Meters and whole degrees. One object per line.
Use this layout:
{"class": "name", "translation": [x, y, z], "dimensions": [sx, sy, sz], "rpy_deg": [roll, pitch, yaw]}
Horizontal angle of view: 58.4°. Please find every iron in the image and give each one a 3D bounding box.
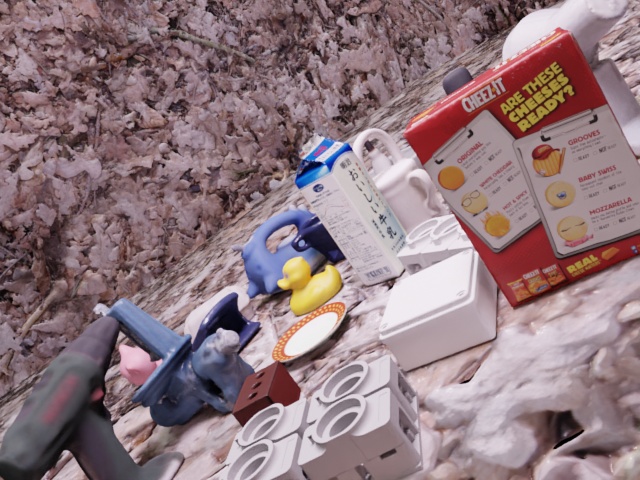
{"class": "iron", "translation": [-0.062, 0.004, 1.172], "dimensions": [0.259, 0.141, 0.118], "rpy_deg": [-44, 15, -35]}

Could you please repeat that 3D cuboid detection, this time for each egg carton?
{"class": "egg carton", "translation": [-0.202, 0.155, 1.143], "dimensions": [0.150, 0.069, 0.107], "rpy_deg": [-36, 13, -5]}

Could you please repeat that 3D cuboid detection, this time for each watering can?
{"class": "watering can", "translation": [0.113, -0.087, 0.929], "dimensions": [0.172, 0.194, 0.101], "rpy_deg": [-25, 16, 39]}

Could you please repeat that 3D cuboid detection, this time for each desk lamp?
{"class": "desk lamp", "translation": [0.356, -0.219, 0.739], "dimensions": [0.118, 0.214, 0.203], "rpy_deg": [-37, 13, -9]}

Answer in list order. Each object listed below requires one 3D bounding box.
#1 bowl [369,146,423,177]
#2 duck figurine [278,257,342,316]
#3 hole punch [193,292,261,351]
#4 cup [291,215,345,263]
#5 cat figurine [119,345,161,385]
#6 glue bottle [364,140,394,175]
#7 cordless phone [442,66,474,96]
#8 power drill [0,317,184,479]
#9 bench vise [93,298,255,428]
{"class": "bowl", "translation": [0.172, -0.135, 1.231], "dimensions": [0.167, 0.075, 0.167], "rpy_deg": [-33, 13, 9]}
{"class": "duck figurine", "translation": [-0.022, 0.066, 0.963], "dimensions": [0.104, 0.086, 0.077], "rpy_deg": [-32, 13, 13]}
{"class": "hole punch", "translation": [-0.180, 0.159, 1.021], "dimensions": [0.100, 0.091, 0.109], "rpy_deg": [-23, 17, 43]}
{"class": "cup", "translation": [0.010, 0.004, 1.091], "dimensions": [0.118, 0.095, 0.091], "rpy_deg": [-40, 14, -22]}
{"class": "cat figurine", "translation": [-0.317, 0.228, 1.057], "dimensions": [0.067, 0.118, 0.128], "rpy_deg": [-30, 14, 23]}
{"class": "glue bottle", "translation": [0.127, -0.116, 1.047], "dimensions": [0.037, 0.173, 0.078], "rpy_deg": [-29, 14, 25]}
{"class": "cordless phone", "translation": [0.245, -0.195, 1.009], "dimensions": [0.147, 0.185, 0.094], "rpy_deg": [-34, 13, 5]}
{"class": "power drill", "translation": [-0.269, 0.232, 0.709], "dimensions": [0.075, 0.208, 0.230], "rpy_deg": [-28, 14, 27]}
{"class": "bench vise", "translation": [-0.207, 0.152, 0.816], "dimensions": [0.207, 0.220, 0.121], "rpy_deg": [-32, 13, 11]}
